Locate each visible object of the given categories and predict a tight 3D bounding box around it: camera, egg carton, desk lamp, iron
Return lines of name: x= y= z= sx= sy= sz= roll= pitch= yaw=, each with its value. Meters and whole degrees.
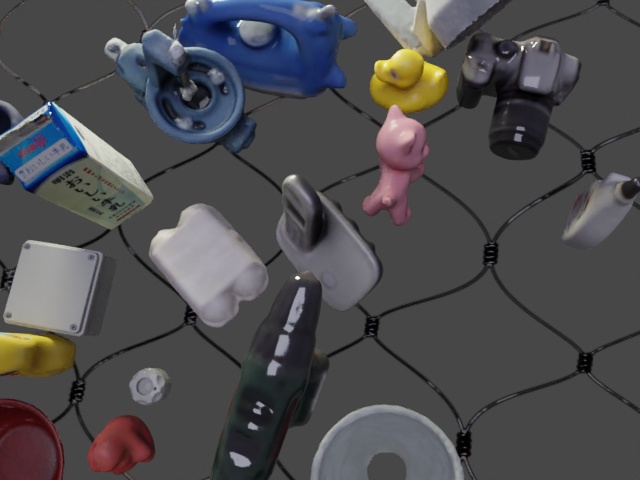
camera: x=0.241 y=-0.179 z=0.717 sx=0.143 sy=0.101 sz=0.137 roll=14 pitch=80 yaw=8
egg carton: x=-0.140 y=0.030 z=0.727 sx=0.107 sy=0.069 sz=0.150 roll=-43 pitch=78 yaw=-4
desk lamp: x=0.143 y=-0.310 z=0.696 sx=0.118 sy=0.213 sz=0.203 roll=-37 pitch=77 yaw=-3
iron: x=-0.087 y=-0.274 z=0.747 sx=0.258 sy=0.141 sz=0.119 roll=9 pitch=79 yaw=7

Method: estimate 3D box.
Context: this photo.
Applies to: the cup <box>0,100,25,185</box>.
cup: x=-0.416 y=-0.118 z=0.770 sx=0.091 sy=0.095 sz=0.117 roll=-24 pitch=77 yaw=0

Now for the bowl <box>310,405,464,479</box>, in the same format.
bowl: x=0.075 y=0.272 z=0.654 sx=0.167 sy=0.075 sz=0.167 roll=-1 pitch=78 yaw=5

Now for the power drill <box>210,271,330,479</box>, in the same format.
power drill: x=-0.043 y=0.153 z=0.621 sx=0.075 sy=0.208 sz=0.230 roll=18 pitch=81 yaw=9

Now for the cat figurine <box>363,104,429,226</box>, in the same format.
cat figurine: x=0.096 y=-0.093 z=0.705 sx=0.067 sy=0.118 sz=0.128 roll=15 pitch=80 yaw=9

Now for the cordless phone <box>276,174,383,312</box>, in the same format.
cordless phone: x=0.006 y=0.002 z=0.659 sx=0.094 sy=0.185 sz=0.147 roll=-42 pitch=78 yaw=-4

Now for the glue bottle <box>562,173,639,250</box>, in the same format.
glue bottle: x=0.322 y=-0.041 z=0.644 sx=0.037 sy=0.173 sz=0.078 roll=18 pitch=81 yaw=9

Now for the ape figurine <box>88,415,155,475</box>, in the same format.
ape figurine: x=-0.241 y=0.250 z=0.679 sx=0.077 sy=0.092 sz=0.076 roll=8 pitch=79 yaw=7

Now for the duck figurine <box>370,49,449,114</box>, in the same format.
duck figurine: x=0.117 y=-0.214 z=0.744 sx=0.104 sy=0.086 sz=0.077 roll=1 pitch=78 yaw=6

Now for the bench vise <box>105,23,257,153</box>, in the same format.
bench vise: x=-0.191 y=-0.192 z=0.700 sx=0.207 sy=0.220 sz=0.121 roll=14 pitch=80 yaw=8
